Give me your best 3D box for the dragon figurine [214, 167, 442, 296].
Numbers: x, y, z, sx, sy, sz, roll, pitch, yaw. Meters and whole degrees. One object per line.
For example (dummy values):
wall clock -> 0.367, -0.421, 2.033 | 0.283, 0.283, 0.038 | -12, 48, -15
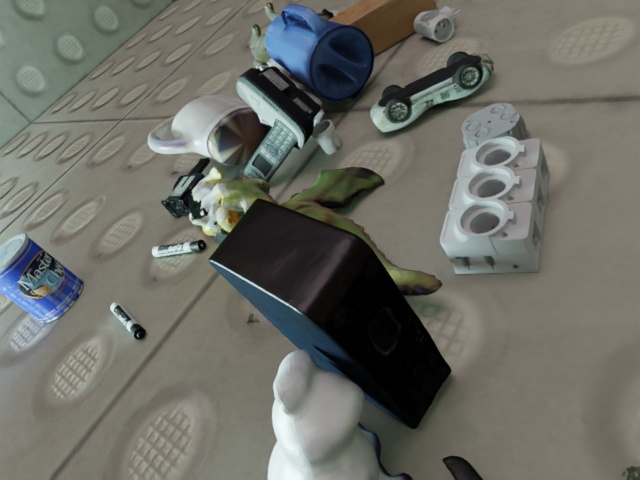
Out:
dragon figurine -> 0.002, -0.035, 0.698 | 0.411, 0.119, 0.248 | 8, 45, 32

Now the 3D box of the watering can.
watering can -> -0.174, -0.249, 1.048 | 0.352, 0.101, 0.226 | -34, 43, -31

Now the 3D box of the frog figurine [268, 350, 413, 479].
frog figurine -> -0.002, 0.173, 0.407 | 0.122, 0.156, 0.140 | -32, 36, 8
